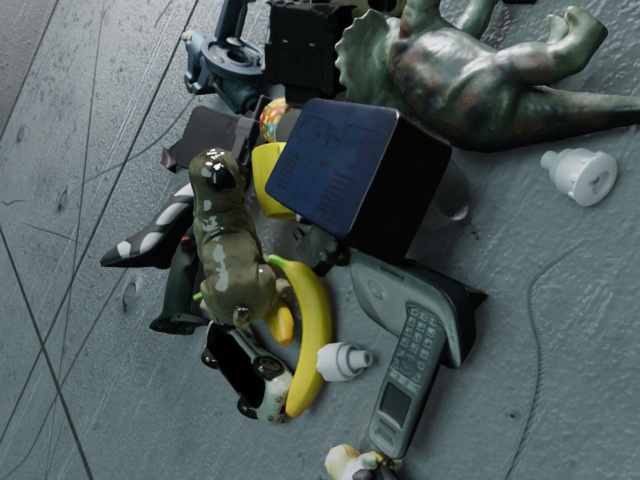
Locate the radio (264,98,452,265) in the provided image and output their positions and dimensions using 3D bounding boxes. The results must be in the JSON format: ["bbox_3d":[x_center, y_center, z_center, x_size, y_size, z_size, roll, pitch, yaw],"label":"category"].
[{"bbox_3d":[0.028,-0.073,0.569,0.131,0.073,0.230,-64,30,4],"label":"radio"}]

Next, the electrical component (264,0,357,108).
[{"bbox_3d":[-0.013,-0.242,0.704,0.115,0.058,0.134,18,122,30],"label":"electrical component"}]

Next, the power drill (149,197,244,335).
[{"bbox_3d":[-0.206,0.042,0.862,0.232,0.086,0.207,-20,65,39],"label":"power drill"}]

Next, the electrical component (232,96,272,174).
[{"bbox_3d":[-0.088,-0.158,0.822,0.048,0.074,0.119,25,91,49],"label":"electrical component"}]

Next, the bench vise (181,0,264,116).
[{"bbox_3d":[-0.153,-0.334,0.898,0.224,0.129,0.240,60,142,32],"label":"bench vise"}]

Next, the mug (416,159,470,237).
[{"bbox_3d":[0.094,-0.051,0.590,0.107,0.080,0.109,-29,56,43],"label":"mug"}]

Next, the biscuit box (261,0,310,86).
[{"bbox_3d":[-0.042,-0.349,0.855,0.059,0.062,0.202,-8,69,45],"label":"biscuit box"}]

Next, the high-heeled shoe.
[{"bbox_3d":[-0.238,-0.042,0.813,0.249,0.086,0.145,-12,76,17],"label":"high-heeled shoe"}]

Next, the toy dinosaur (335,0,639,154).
[{"bbox_3d":[0.154,-0.163,0.551,0.405,0.131,0.192,52,125,39],"label":"toy dinosaur"}]

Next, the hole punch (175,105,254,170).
[{"bbox_3d":[-0.160,-0.150,0.896,0.116,0.092,0.142,23,89,18],"label":"hole punch"}]

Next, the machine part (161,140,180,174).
[{"bbox_3d":[-0.255,-0.168,1.022,0.139,0.039,0.084,-12,72,41],"label":"machine part"}]

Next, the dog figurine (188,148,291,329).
[{"bbox_3d":[-0.118,-0.004,0.676,0.172,0.121,0.190,-128,23,-53],"label":"dog figurine"}]

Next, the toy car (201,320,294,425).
[{"bbox_3d":[-0.102,0.167,0.724,0.202,0.056,0.073,34,106,48],"label":"toy car"}]

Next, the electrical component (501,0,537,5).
[{"bbox_3d":[0.227,-0.292,0.587,0.094,0.021,0.063,31,97,48],"label":"electrical component"}]

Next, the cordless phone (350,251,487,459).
[{"bbox_3d":[0.074,0.110,0.547,0.147,0.088,0.184,26,98,47],"label":"cordless phone"}]

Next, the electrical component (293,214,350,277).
[{"bbox_3d":[-0.001,-0.001,0.691,0.078,0.045,0.102,-45,48,23],"label":"electrical component"}]

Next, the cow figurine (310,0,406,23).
[{"bbox_3d":[0.027,-0.309,0.733,0.195,0.085,0.127,-3,115,36],"label":"cow figurine"}]

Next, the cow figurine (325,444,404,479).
[{"bbox_3d":[0.067,0.258,0.504,0.098,0.068,0.167,-43,52,19],"label":"cow figurine"}]
